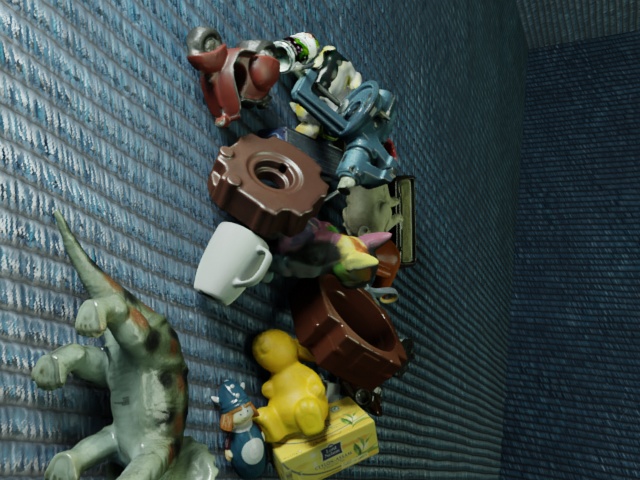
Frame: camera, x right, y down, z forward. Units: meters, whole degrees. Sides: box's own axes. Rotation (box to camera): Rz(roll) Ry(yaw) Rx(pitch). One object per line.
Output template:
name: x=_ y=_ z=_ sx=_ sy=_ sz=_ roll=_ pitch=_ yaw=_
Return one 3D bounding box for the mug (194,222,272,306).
mug: x=-0.123 y=0.042 z=0.773 sx=0.107 sy=0.110 sz=0.080 roll=-62 pitch=147 yaw=-18

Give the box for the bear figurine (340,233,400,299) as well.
bear figurine: x=0.068 y=0.048 z=1.108 sx=0.196 sy=0.120 sz=0.131 roll=-2 pitch=135 yaw=-35

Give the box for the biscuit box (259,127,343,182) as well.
biscuit box: x=-0.030 y=-0.151 z=0.972 sx=0.202 sy=0.059 sz=0.062 roll=9 pitch=82 yaw=-60

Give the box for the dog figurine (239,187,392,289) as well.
dog figurine: x=-0.002 y=-0.003 z=0.864 sx=0.108 sy=0.219 sz=0.191 roll=-57 pitch=137 yaw=-48

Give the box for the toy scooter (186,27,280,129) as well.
toy scooter: x=-0.123 y=-0.233 z=0.801 sx=0.184 sy=0.075 sz=0.135 roll=-15 pitch=102 yaw=-56

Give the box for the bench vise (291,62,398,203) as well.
bench vise: x=0.036 y=-0.198 z=0.911 sx=0.240 sy=0.129 sz=0.223 roll=36 pitch=74 yaw=-26

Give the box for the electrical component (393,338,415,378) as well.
electrical component: x=0.139 y=0.264 z=1.202 sx=0.134 sy=0.115 sz=0.058 roll=-19 pitch=102 yaw=-58

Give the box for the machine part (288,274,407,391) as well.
machine part: x=0.045 y=0.155 z=0.953 sx=0.201 sy=0.087 sz=0.202 roll=33 pitch=22 yaw=-30

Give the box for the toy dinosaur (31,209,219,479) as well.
toy dinosaur: x=-0.209 y=0.170 z=0.617 sx=0.192 sy=0.131 sz=0.404 roll=9 pitch=78 yaw=-72

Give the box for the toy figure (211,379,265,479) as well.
toy figure: x=-0.118 y=0.286 z=0.818 sx=0.064 sy=0.058 sz=0.154 roll=-37 pitch=120 yaw=-61

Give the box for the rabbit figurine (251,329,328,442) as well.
rabbit figurine: x=-0.048 y=0.221 z=0.892 sx=0.173 sy=0.122 sz=0.162 roll=64 pitch=32 yaw=-6

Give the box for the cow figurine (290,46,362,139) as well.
cow figurine: x=-0.001 y=-0.267 z=0.987 sx=0.167 sy=0.068 sz=0.098 roll=-58 pitch=138 yaw=-12

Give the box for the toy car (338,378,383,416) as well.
toy car: x=0.054 y=0.249 z=1.023 sx=0.202 sy=0.053 sz=0.089 roll=58 pitch=-1 yaw=29

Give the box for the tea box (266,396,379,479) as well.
tea box: x=0.002 y=0.341 z=0.907 sx=0.170 sy=0.098 sz=0.068 roll=-18 pitch=108 yaw=-22

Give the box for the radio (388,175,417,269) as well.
radio: x=0.182 y=-0.045 z=1.319 sx=0.131 sy=0.073 sz=0.229 roll=-9 pitch=97 yaw=-60

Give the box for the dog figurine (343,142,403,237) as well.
dog figurine: x=0.081 y=-0.113 z=1.030 sx=0.172 sy=0.121 sz=0.190 roll=-89 pitch=164 yaw=-55

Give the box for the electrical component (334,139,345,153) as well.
electrical component: x=0.059 y=-0.178 z=1.140 sx=0.078 sy=0.045 sz=0.102 roll=25 pitch=68 yaw=-55

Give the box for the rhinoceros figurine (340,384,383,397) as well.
rhinoceros figurine: x=0.086 y=0.246 z=1.112 sx=0.073 sy=0.112 sz=0.190 roll=46 pitch=31 yaw=-44

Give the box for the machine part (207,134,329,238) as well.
machine part: x=-0.074 y=-0.085 z=0.802 sx=0.179 sy=0.179 sz=0.056 roll=-51 pitch=174 yaw=-47
